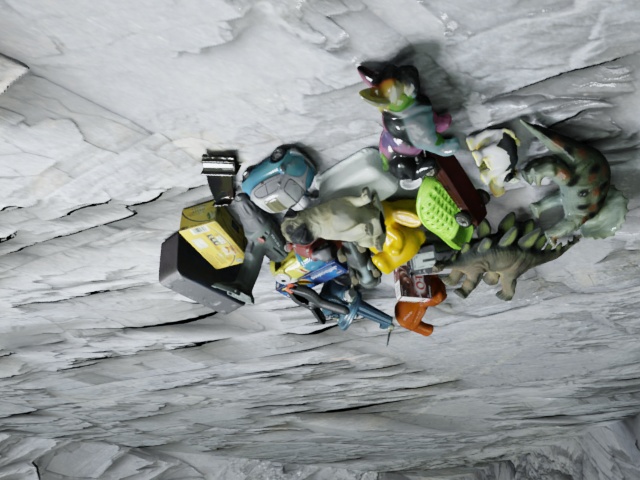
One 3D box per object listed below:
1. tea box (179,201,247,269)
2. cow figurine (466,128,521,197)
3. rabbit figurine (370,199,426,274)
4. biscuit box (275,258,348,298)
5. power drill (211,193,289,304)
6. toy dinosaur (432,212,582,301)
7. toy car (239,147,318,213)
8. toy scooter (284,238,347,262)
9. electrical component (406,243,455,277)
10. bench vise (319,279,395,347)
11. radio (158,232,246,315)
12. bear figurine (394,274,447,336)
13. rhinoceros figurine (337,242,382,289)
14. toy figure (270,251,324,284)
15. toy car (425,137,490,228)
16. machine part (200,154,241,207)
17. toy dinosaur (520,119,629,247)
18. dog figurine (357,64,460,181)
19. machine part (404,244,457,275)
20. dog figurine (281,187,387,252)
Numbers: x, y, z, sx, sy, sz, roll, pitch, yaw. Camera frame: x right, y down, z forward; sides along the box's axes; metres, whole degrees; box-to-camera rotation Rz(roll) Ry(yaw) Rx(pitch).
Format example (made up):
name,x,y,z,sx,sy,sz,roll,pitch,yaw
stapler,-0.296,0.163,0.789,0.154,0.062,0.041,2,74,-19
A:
name,x,y,z,sx,sy,sz,roll,pitch,yaw
tea box,-0.240,-0.010,1.250,0.098,0.068,0.169,-14,143,14
cow figurine,0.370,-0.160,1.100,0.098,0.068,0.167,-25,139,18
rabbit figurine,0.159,-0.028,1.224,0.162,0.122,0.173,-27,119,25
biscuit box,-0.024,0.083,1.397,0.203,0.059,0.062,-28,137,29
power drill,-0.165,0.029,1.213,0.086,0.207,0.231,8,160,28
toy dinosaur,0.445,0.040,1.271,0.471,0.105,0.198,-1,122,-32
toy car,-0.087,-0.109,1.102,0.162,0.103,0.109,-23,138,22
toy scooter,-0.003,-0.004,1.219,0.135,0.184,0.075,-3,115,29
electrical component,0.263,0.044,1.297,0.119,0.074,0.048,-14,-176,2
bench vise,0.106,0.188,1.480,0.241,0.129,0.223,25,146,-6
radio,-0.283,0.086,1.323,0.073,0.131,0.229,-31,135,29
bear figurine,0.299,0.171,1.497,0.132,0.120,0.196,16,134,-29
rhinoceros figurine,0.098,0.056,1.330,0.073,0.112,0.190,-29,125,6
toy figure,-0.044,0.045,1.331,0.180,0.089,0.082,-36,122,24
toy car,0.275,-0.114,1.093,0.202,0.089,0.053,51,153,-22
machine part,-0.205,-0.125,1.125,0.084,0.039,0.138,-3,142,-8
toy dinosaur,0.540,-0.122,1.128,0.192,0.131,0.404,-25,135,8
dog figurine,0.136,-0.218,0.975,0.219,0.108,0.191,28,136,-28
machine part,0.314,0.047,1.360,0.243,0.079,0.079,-3,143,1
dog figurine,0.032,-0.028,1.118,0.191,0.121,0.172,-10,152,22
